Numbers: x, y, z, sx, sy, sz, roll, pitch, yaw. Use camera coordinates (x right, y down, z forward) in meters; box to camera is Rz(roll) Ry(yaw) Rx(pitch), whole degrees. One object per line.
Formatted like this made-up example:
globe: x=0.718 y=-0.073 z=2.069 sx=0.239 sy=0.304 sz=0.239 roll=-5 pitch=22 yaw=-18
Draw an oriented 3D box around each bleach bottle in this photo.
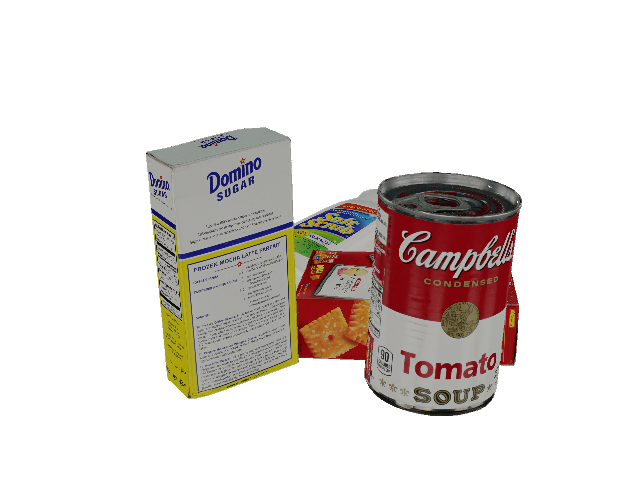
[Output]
bleach bottle: x=0.019 y=-0.005 z=1.298 sx=0.103 sy=0.068 sz=0.250 roll=20 pitch=37 yaw=29

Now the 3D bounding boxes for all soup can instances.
soup can: x=0.057 y=0.025 z=0.519 sx=0.068 sy=0.102 sz=0.068 roll=3 pitch=20 yaw=-1

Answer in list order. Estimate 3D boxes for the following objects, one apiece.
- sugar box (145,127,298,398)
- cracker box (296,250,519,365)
sugar box: x=-0.065 y=0.015 z=0.740 sx=0.093 sy=0.176 sz=0.048 roll=-17 pitch=26 yaw=-31
cracker box: x=0.086 y=0.066 z=1.081 sx=0.214 sy=0.072 sz=0.164 roll=2 pitch=16 yaw=6
